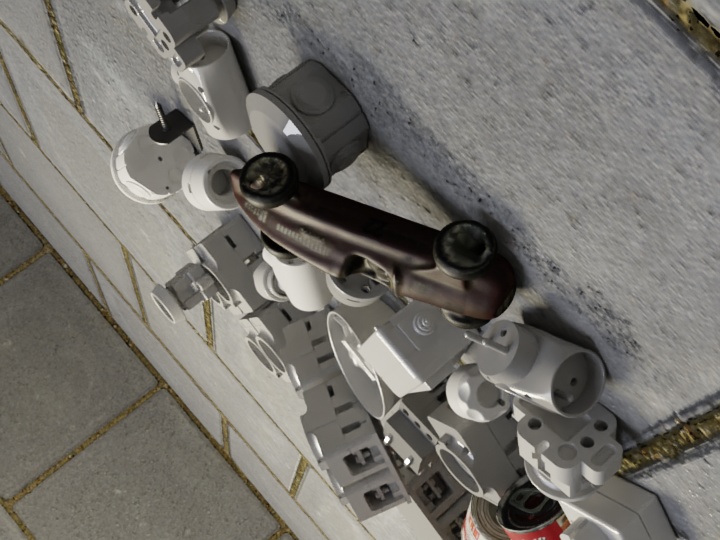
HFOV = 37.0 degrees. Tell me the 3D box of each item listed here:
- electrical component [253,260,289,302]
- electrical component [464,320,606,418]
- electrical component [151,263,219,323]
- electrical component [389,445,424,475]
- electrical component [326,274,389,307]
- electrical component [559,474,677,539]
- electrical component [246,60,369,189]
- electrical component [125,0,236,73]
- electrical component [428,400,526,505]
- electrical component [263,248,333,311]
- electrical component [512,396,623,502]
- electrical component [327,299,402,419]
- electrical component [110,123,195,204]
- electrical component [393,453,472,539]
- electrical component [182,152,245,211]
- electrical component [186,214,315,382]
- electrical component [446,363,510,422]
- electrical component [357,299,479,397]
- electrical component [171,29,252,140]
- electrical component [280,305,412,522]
[{"bbox_3d":[-0.077,0.010,1.067,0.043,0.043,0.062,57,160,-19],"label":"electrical component"},{"bbox_3d":[0.100,0.056,0.674,0.079,0.044,0.077,25,178,-31],"label":"electrical component"},{"bbox_3d":[-0.188,0.024,1.142,0.048,0.055,0.066,56,162,-15],"label":"electrical component"},{"bbox_3d":[0.060,0.155,0.994,0.045,0.055,0.045,45,162,19],"label":"electrical component"},{"bbox_3d":[0.000,0.000,0.830,0.055,0.055,0.047,49,167,6],"label":"electrical component"},{"bbox_3d":[0.166,0.186,0.749,0.066,0.077,0.047,21,146,58],"label":"electrical component"},{"bbox_3d":[-0.035,-0.096,0.724,0.080,0.051,0.080,45,162,19],"label":"electrical component"},{"bbox_3d":[-0.125,-0.188,0.754,0.078,0.057,0.058,54,163,-10],"label":"electrical component"},{"bbox_3d":[0.100,0.144,0.868,0.089,0.056,0.050,58,162,-21],"label":"electrical component"},{"bbox_3d":[-0.062,-0.011,0.984,0.079,0.043,0.077,41,161,29],"label":"electrical component"},{"bbox_3d":[0.138,0.118,0.717,0.078,0.058,0.057,39,157,35],"label":"electrical component"},{"bbox_3d":[0.010,0.070,0.931,0.099,0.064,0.099,45,162,19],"label":"electrical component"},{"bbox_3d":[-0.211,-0.109,1.099,0.080,0.080,0.051,55,157,-12],"label":"electrical component"},{"bbox_3d":[0.092,0.250,1.100,0.150,0.062,0.089,55,163,-12],"label":"electrical component"},{"bbox_3d":[-0.131,-0.081,0.997,0.055,0.055,0.047,58,158,-21],"label":"electrical component"},{"bbox_3d":[-0.109,0.037,1.174,0.186,0.060,0.105,53,163,-7],"label":"electrical component"},{"bbox_3d":[0.086,0.092,0.819,0.043,0.043,0.062,54,164,-9],"label":"electrical component"},{"bbox_3d":[0.046,0.055,0.810,0.061,0.062,0.096,50,163,5],"label":"electrical component"},{"bbox_3d":[-0.122,-0.152,0.843,0.079,0.044,0.077,40,160,35],"label":"electrical component"},{"bbox_3d":[-0.019,0.137,1.037,0.186,0.060,0.105,-114,-1,-51],"label":"electrical component"}]
